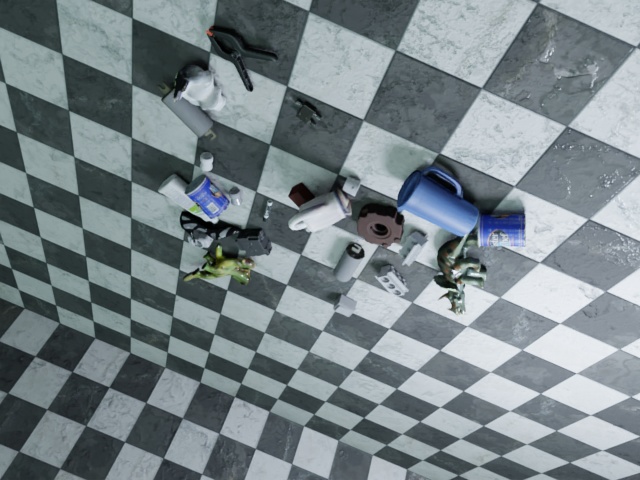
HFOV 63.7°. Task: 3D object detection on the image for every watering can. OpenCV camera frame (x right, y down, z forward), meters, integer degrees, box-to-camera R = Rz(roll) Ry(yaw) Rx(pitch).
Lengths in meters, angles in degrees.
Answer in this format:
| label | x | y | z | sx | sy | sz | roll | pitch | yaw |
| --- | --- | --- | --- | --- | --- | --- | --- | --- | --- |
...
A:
| label | x | y | z | sx | sy | sz | roll | pitch | yaw |
| --- | --- | --- | --- | --- | --- | --- | --- | --- | --- |
| watering can | 0.005 | -0.090 | 1.788 | 0.224 | 0.104 | 0.346 | -24 | -6 | 6 |

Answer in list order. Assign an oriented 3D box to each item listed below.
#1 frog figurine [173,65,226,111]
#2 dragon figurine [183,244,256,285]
| label | x | y | z | sx | sy | sz | roll | pitch | yaw |
| --- | --- | --- | --- | --- | --- | --- | --- | --- | --- |
| frog figurine | -0.363 | -0.469 | 1.595 | 0.159 | 0.125 | 0.135 | 3 | -37 | -37 |
| dragon figurine | -0.426 | 0.150 | 2.294 | 0.241 | 0.125 | 0.404 | 31 | -39 | -23 |
